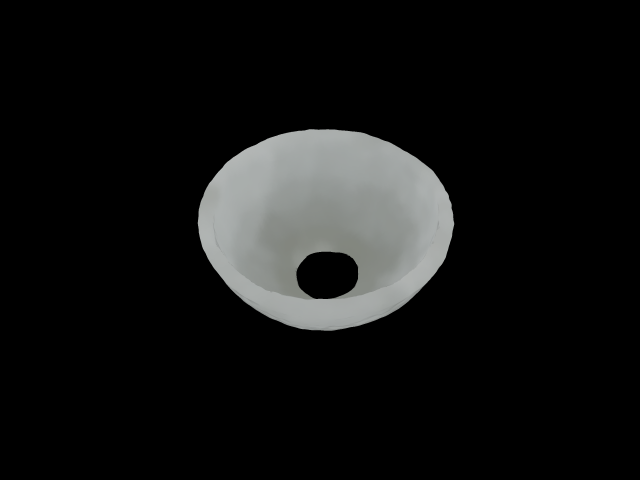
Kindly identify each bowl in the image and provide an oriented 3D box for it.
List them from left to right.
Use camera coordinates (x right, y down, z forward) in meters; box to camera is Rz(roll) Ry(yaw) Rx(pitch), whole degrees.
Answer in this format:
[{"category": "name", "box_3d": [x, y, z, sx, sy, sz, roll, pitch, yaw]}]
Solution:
[{"category": "bowl", "box_3d": [0.004, 0.001, 0.400, 0.167, 0.075, 0.167, 0, 49, 0]}]
